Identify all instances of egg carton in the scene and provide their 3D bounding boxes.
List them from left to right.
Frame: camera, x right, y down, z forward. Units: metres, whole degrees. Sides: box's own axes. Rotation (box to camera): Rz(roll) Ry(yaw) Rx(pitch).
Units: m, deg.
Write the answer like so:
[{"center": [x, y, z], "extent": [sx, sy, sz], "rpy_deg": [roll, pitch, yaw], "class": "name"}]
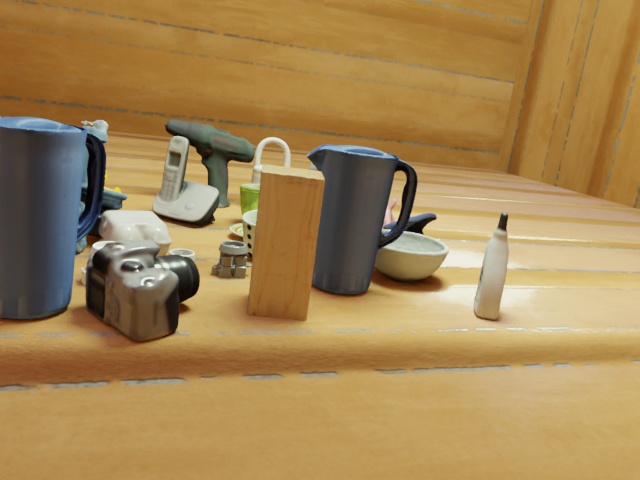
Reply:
[{"center": [-0.327, -0.008, 1.005], "extent": [0.107, 0.069, 0.149], "rpy_deg": [-1, 17, -31], "class": "egg carton"}]

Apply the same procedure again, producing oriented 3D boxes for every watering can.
[{"center": [-0.123, -0.167, 1.489], "extent": [0.101, 0.194, 0.172], "rpy_deg": [-3, 18, -37], "class": "watering can"}]

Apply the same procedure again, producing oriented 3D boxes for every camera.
[{"center": [-0.221, 0.053, 0.757], "extent": [0.142, 0.101, 0.137], "rpy_deg": [20, 19, 40], "class": "camera"}]

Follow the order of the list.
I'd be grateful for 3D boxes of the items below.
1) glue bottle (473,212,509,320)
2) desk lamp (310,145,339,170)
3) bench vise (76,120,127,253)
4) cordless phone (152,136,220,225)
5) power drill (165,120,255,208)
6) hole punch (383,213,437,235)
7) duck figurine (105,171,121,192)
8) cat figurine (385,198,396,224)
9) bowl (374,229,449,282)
[{"center": [0.286, 0.039, 0.940], "extent": [0.037, 0.173, 0.078], "rpy_deg": [9, 14, 6], "class": "glue bottle"}, {"center": [0.030, -0.104, 1.282], "extent": [0.118, 0.213, 0.203], "rpy_deg": [7, 14, -2], "class": "desk lamp"}, {"center": [-0.406, -0.096, 0.999], "extent": [0.121, 0.220, 0.207], "rpy_deg": [5, 14, -9], "class": "bench vise"}, {"center": [-0.293, -0.132, 1.276], "extent": [0.147, 0.185, 0.094], "rpy_deg": [13, 15, 20], "class": "cordless phone"}, {"center": [-0.287, -0.194, 1.474], "extent": [0.230, 0.208, 0.075], "rpy_deg": [3, 15, -19], "class": "power drill"}, {"center": [0.203, -0.026, 1.320], "extent": [0.100, 0.091, 0.109], "rpy_deg": [18, 17, 35], "class": "hole punch"}, {"center": [-0.517, -0.128, 1.340], "extent": [0.104, 0.086, 0.077], "rpy_deg": [8, 14, -1], "class": "duck figurine"}, {"center": [0.138, -0.093, 1.494], "extent": [0.127, 0.118, 0.067], "rpy_deg": [13, 15, 18], "class": "cat figurine"}, {"center": [0.157, 0.035, 1.087], "extent": [0.167, 0.075, 0.167], "rpy_deg": [7, 14, -2], "class": "bowl"}]
